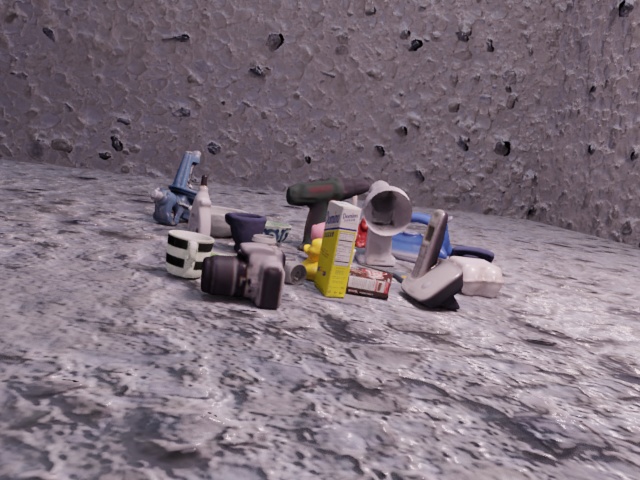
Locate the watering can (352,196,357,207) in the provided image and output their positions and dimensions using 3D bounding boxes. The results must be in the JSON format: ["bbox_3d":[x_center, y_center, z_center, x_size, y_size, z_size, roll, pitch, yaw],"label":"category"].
[{"bbox_3d":[0.056,-0.071,1.630,0.101,0.194,0.172,4,10,-22],"label":"watering can"}]

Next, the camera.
[{"bbox_3d":[-0.135,0.050,0.990,0.137,0.101,0.143,5,9,-16],"label":"camera"}]

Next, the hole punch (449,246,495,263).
[{"bbox_3d":[0.373,0.056,1.434,0.108,0.091,0.101,9,9,7],"label":"hole punch"}]

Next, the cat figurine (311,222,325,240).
[{"bbox_3d":[0.012,0.005,1.355,0.067,0.118,0.127,6,9,-12],"label":"cat figurine"}]

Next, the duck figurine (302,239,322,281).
[{"bbox_3d":[0.001,0.041,1.217,0.104,0.086,0.078,15,11,39],"label":"duck figurine"}]

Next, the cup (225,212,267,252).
[{"bbox_3d":[-0.190,-0.017,1.391,0.117,0.095,0.092,13,10,31],"label":"cup"}]

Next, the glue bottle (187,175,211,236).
[{"bbox_3d":[-0.293,-0.075,1.417,0.037,0.173,0.077,1,11,-38],"label":"glue bottle"}]

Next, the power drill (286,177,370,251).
[{"bbox_3d":[0.017,-0.070,1.541,0.230,0.208,0.075,4,10,-21],"label":"power drill"}]

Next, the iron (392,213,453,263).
[{"bbox_3d":[0.255,-0.017,1.633,0.257,0.141,0.119,12,10,27],"label":"iron"}]

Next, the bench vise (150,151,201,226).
[{"bbox_3d":[-0.398,-0.154,1.675,0.121,0.220,0.208,9,9,10],"label":"bench vise"}]

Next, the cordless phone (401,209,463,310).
[{"bbox_3d":[0.230,0.035,1.131,0.094,0.185,0.147,5,9,-16],"label":"cordless phone"}]

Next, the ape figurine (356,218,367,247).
[{"bbox_3d":[0.135,-0.025,1.741,0.078,0.092,0.076,7,9,-3],"label":"ape figurine"}]

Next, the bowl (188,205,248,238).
[{"bbox_3d":[-0.280,-0.048,1.575,0.167,0.075,0.167,8,9,-1],"label":"bowl"}]

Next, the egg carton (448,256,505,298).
[{"bbox_3d":[0.349,0.082,1.315,0.107,0.069,0.150,7,9,-8],"label":"egg carton"}]

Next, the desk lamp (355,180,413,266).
[{"bbox_3d":[0.153,-0.043,1.470,0.118,0.213,0.203,7,9,-6],"label":"desk lamp"}]
